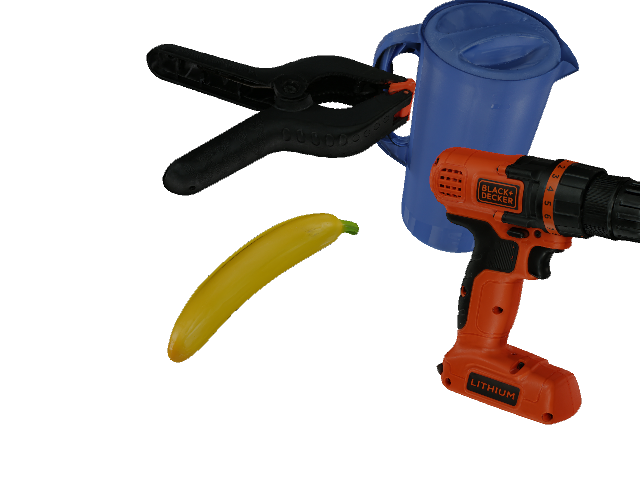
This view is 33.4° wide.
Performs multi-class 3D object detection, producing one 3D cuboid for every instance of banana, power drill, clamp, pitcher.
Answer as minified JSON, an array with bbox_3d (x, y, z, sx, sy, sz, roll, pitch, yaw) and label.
[{"bbox_3d":[-0.054,0.032,0.892,0.198,0.069,0.037,-34,47,-3],"label":"banana"},{"bbox_3d":[0.158,0.032,0.769,0.185,0.188,0.057,16,20,39],"label":"power drill"},{"bbox_3d":[-0.025,-0.075,0.660,0.171,0.120,0.039,0,-33,-3],"label":"clamp"},{"bbox_3d":[0.137,-0.107,1.056,0.144,0.243,0.149,-29,55,-31],"label":"pitcher"}]
